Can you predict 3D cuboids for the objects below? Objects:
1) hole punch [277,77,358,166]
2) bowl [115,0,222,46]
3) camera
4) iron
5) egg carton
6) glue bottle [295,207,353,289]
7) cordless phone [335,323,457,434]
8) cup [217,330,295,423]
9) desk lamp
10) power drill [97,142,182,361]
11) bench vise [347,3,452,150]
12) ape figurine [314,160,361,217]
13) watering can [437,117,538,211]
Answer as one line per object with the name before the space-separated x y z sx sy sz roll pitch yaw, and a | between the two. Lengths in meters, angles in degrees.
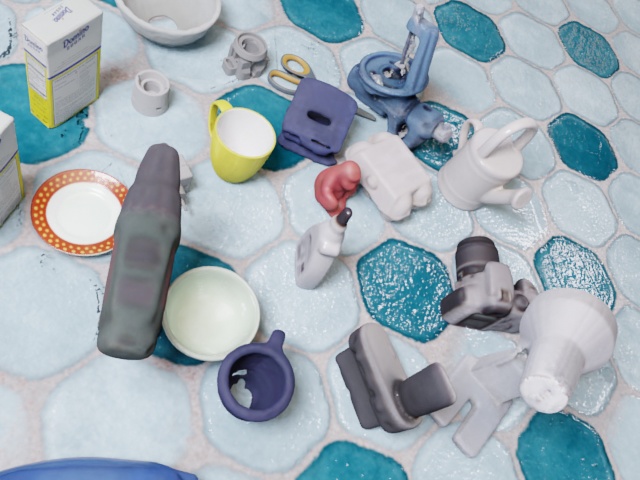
hole punch | -0.002 -0.190 0.921 0.109 0.091 0.101 22 58 -10
bowl | -0.247 -0.372 0.924 0.168 0.074 0.167 10 61 -18
camera | 0.269 0.065 0.896 0.143 0.100 0.137 11 61 -17
iron | -0.247 0.265 0.556 0.259 0.141 0.118 12 60 -16
egg carton | 0.111 -0.105 0.937 0.107 0.069 0.150 -30 78 -31
glue bottle | 0.007 0.003 0.777 0.037 0.173 0.078 10 61 -17
cordless phone | 0.105 0.163 0.727 0.094 0.185 0.147 -17 72 -28
cup | -0.081 0.170 0.701 0.092 0.095 0.118 29 57 -6
desk lamp | 0.278 0.179 0.773 0.118 0.213 0.204 46 57 5
power drill | -0.205 0.033 0.653 0.076 0.208 0.229 10 61 -17
bench vise | 0.160 -0.267 0.951 0.207 0.219 0.122 36 57 -2
ape figurine | 0.033 -0.088 0.883 0.078 0.092 0.076 -22 74 -30
watering can | 0.290 -0.130 0.949 0.101 0.193 0.173 -37 82 -32
